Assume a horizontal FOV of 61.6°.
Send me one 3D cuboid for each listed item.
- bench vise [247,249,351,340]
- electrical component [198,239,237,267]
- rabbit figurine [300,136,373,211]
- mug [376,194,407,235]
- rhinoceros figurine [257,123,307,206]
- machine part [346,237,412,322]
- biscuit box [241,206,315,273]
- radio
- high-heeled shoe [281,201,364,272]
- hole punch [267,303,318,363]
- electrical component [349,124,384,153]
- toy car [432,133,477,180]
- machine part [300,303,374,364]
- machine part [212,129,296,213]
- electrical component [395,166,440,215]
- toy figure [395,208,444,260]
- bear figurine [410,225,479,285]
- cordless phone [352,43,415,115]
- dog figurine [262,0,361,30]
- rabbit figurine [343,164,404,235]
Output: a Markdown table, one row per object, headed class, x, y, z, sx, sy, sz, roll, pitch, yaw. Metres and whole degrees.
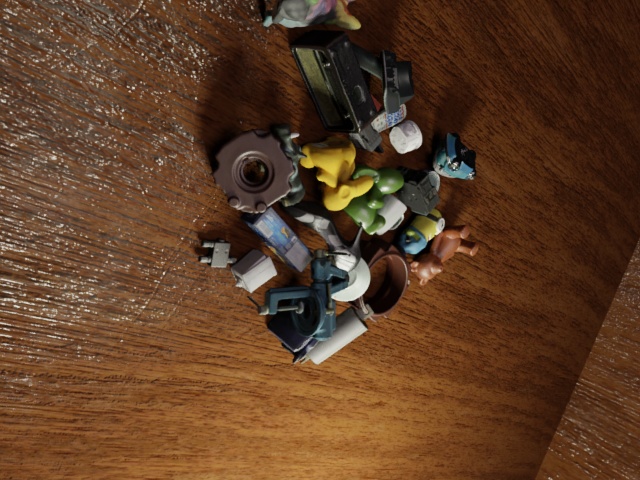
| class | x | y | z | sx | sy | sz | roll | pitch | yaw |
| --- | --- | --- | --- | --- | --- | --- | --- | --- | --- |
| bench vise | -0.038 | 0.129 | 1.253 | 0.240 | 0.129 | 0.223 | -1 | 102 | -37 |
| electrical component | -0.227 | 0.028 | 1.205 | 0.094 | 0.021 | 0.063 | 6 | 101 | -40 |
| rabbit figurine | 0.047 | -0.149 | 1.284 | 0.122 | 0.163 | 0.173 | -26 | 126 | -44 |
| mug | 0.179 | -0.064 | 1.474 | 0.107 | 0.081 | 0.109 | -50 | 137 | -1 |
| rhinoceros figurine | -0.077 | -0.168 | 1.224 | 0.112 | 0.073 | 0.190 | -27 | 121 | -28 |
| machine part | 0.156 | 0.112 | 1.508 | 0.201 | 0.087 | 0.200 | -53 | 131 | -10 |
| biscuit box | -0.097 | -0.005 | 1.272 | 0.059 | 0.063 | 0.202 | -51 | 130 | -13 |
| radio | 0.035 | -0.351 | 1.211 | 0.073 | 0.131 | 0.229 | -45 | 129 | -21 |
| high-heeled shoe | -0.003 | -0.004 | 1.338 | 0.249 | 0.086 | 0.145 | 19 | 112 | -16 |
| hole punch | -0.057 | 0.223 | 1.359 | 0.142 | 0.116 | 0.092 | -43 | 120 | -20 |
| electrical component | 0.114 | -0.253 | 1.352 | 0.048 | 0.075 | 0.119 | -48 | 133 | -15 |
| toy car | 0.382 | -0.231 | 1.558 | 0.161 | 0.103 | 0.109 | 25 | 61 | -40 |
| machine part | 0.040 | 0.253 | 1.428 | 0.243 | 0.079 | 0.079 | -35 | 129 | 5 |
| machine part | -0.140 | -0.145 | 1.137 | 0.179 | 0.056 | 0.179 | -1 | 101 | -5 |
| electrical component | 0.267 | -0.132 | 1.492 | 0.058 | 0.115 | 0.134 | -42 | 126 | -18 |
| toy figure | 0.287 | -0.022 | 1.570 | 0.180 | 0.082 | 0.089 | -40 | 92 | -12 |
| bear figurine | 0.370 | 0.048 | 1.636 | 0.196 | 0.132 | 0.120 | -50 | 125 | -22 |
| cordless phone | 0.131 | -0.397 | 1.286 | 0.184 | 0.089 | 0.146 | 16 | 62 | -33 |
| dog figurine | 0.000 | -0.493 | 1.109 | 0.219 | 0.192 | 0.108 | -4 | 102 | -22 |
| rabbit figurine | 0.130 | -0.128 | 1.382 | 0.170 | 0.121 | 0.159 | -44 | 109 | 1 |
